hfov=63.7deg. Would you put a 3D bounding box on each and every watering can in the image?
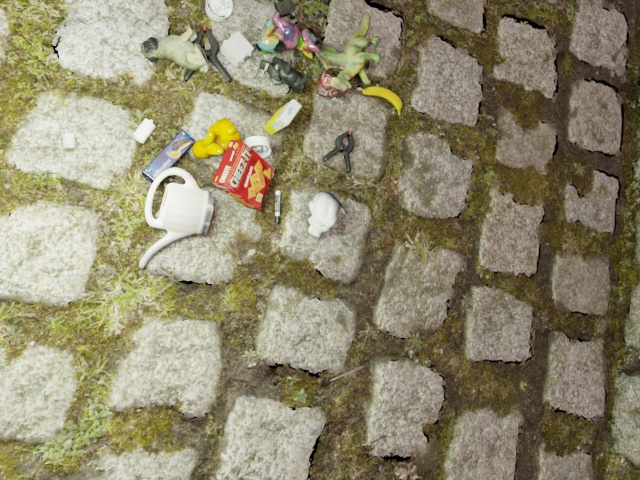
[{"bbox_3d":[-0.471,-0.063,1.710,0.224,0.104,0.347,11,93,-24],"label":"watering can"}]

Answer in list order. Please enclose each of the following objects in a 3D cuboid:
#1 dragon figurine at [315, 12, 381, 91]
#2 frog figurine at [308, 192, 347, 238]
[{"bbox_3d":[0.101,-0.745,2.019,0.243,0.120,0.418,3,66,-18],"label":"dragon figurine"},{"bbox_3d":[0.006,-0.096,1.905,0.160,0.120,0.139,-43,69,-11],"label":"frog figurine"}]
